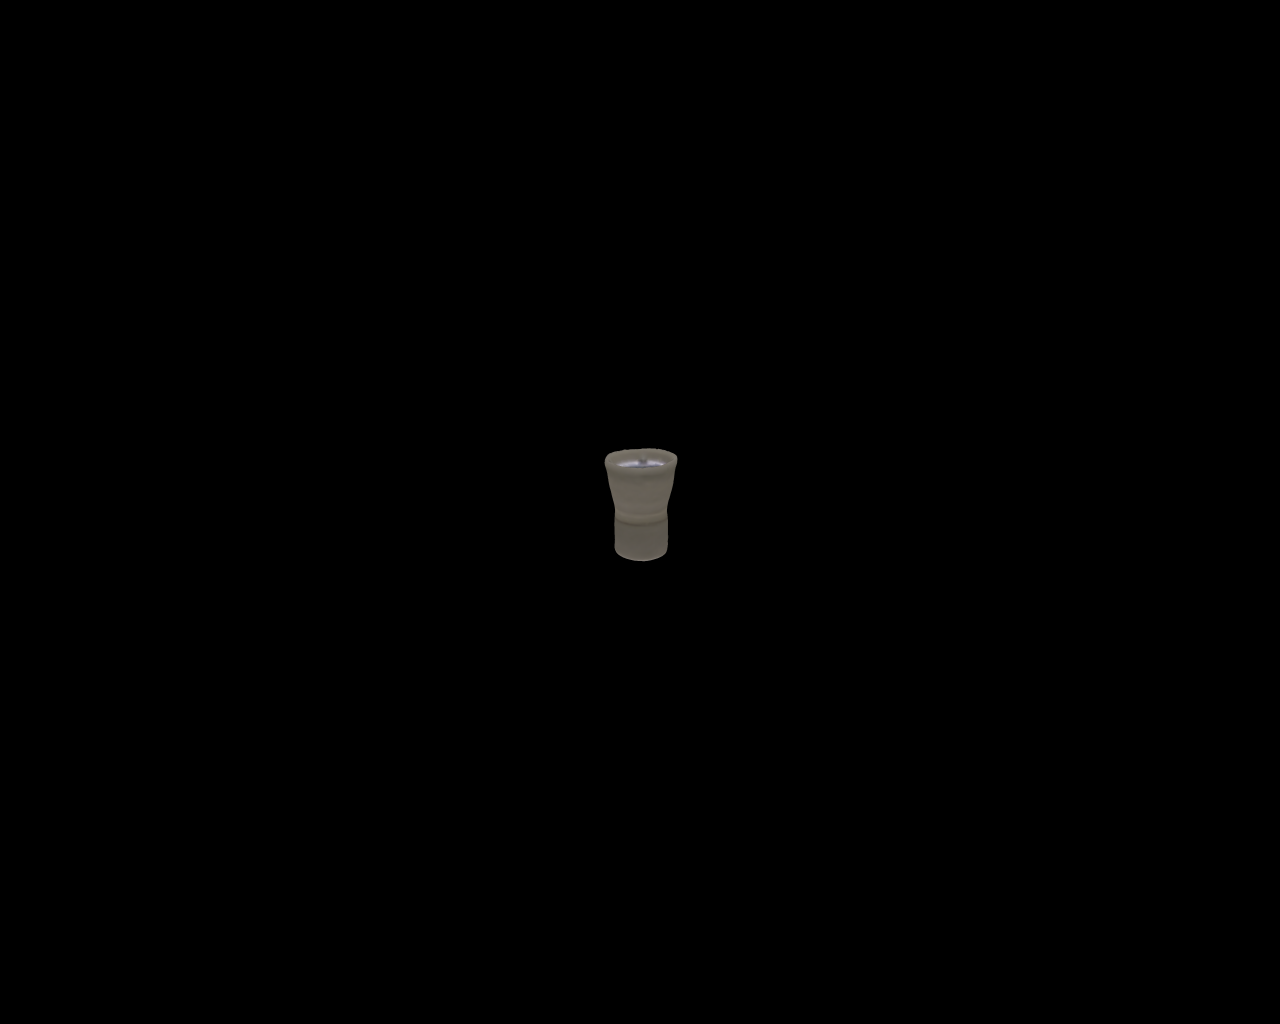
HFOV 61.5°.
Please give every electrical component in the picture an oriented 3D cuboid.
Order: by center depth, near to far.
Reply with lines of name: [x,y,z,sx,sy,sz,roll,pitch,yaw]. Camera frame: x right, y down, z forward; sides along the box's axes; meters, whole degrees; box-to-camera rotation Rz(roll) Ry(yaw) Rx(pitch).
electrical component: [0.001,-0.003,0.650,0.044,0.065,0.044,0,20,0]
